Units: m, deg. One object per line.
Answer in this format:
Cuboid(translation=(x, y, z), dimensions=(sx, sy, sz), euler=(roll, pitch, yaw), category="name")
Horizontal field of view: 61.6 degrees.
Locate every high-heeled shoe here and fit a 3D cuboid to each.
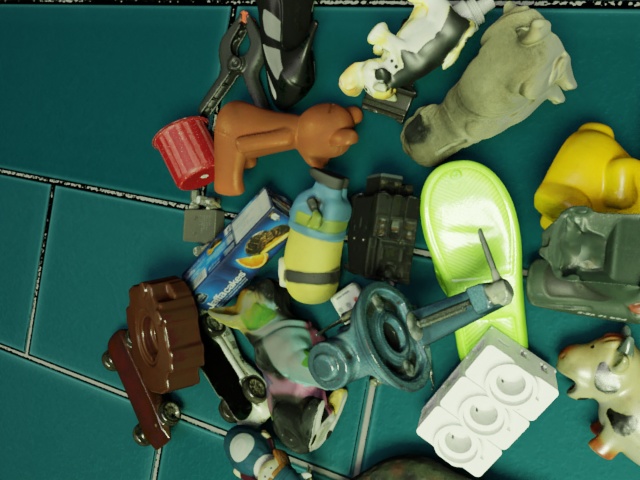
Cuboid(translation=(-0.065, -0.316, 0.797), dimensions=(0.145, 0.086, 0.249), euler=(-57, 47, 44), category="high-heeled shoe")

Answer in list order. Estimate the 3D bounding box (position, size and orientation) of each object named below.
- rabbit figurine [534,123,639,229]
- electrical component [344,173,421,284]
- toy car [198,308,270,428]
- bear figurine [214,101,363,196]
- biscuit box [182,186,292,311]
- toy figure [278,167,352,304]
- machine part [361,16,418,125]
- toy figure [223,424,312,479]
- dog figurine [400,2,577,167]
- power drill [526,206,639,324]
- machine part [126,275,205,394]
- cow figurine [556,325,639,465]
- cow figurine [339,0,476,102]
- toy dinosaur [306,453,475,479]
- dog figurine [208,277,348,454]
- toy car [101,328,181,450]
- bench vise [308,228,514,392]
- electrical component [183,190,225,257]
Cuboid(translation=(0.341, -0.051, 0.572), dimensions=(0.173, 0.121, 0.162), euler=(31, 80, 37), category="rabbit figurine")
Cuboid(translation=(0.077, -0.016, 0.681), dimensions=(0.058, 0.115, 0.134), euler=(6, 90, -15), category="electrical component")
Cuboid(translation=(-0.142, 0.190, 0.805), dimensions=(0.073, 0.056, 0.202), euler=(-45, 71, 23), category="toy car")
Cuboid(translation=(-0.043, -0.132, 0.748), dimensions=(0.196, 0.120, 0.131), euler=(6, 128, 1), category="bear figurine")
Cuboid(translation=(-0.118, 0.019, 0.785), dimensions=(0.202, 0.062, 0.059), euler=(-45, 38, 17), category="biscuit box")
Cuboid(translation=(-0.004, -0.002, 0.713), dimensions=(0.089, 0.082, 0.180), euler=(34, 113, 46), category="toy figure")
Cuboid(translation=(0.108, -0.231, 0.719), dimensions=(0.084, 0.039, 0.138), euler=(29, 100, 30), category="machine part")
Cuboid(translation=(-0.074, 0.295, 0.702), dimensions=(0.155, 0.057, 0.064), euler=(16, 91, 51), category="toy figure")
Cuboid(translation=(0.175, -0.163, 0.621), dimensions=(0.190, 0.172, 0.121), euler=(-34, 65, 12), category="dog figurine")
Cuboid(translation=(0.317, 0.036, 0.533), dimensions=(0.232, 0.207, 0.086), euler=(5, 78, 35), category="power drill")
Cuboid(translation=(-0.231, 0.138, 0.786), dimensions=(0.180, 0.056, 0.179), euler=(15, 109, 50), category="machine part")
Cuboid(translation=(0.349, 0.180, 0.577), dimensions=(0.195, 0.085, 0.127), euler=(35, 108, 23), category="cow figurine")
Cuboid(translation=(0.106, -0.225, 0.667), dimensions=(0.167, 0.068, 0.098), euler=(-44, 80, 20), category="cow figurine")
Cuboid(translation=(0.096, 0.342, 0.670), dimensions=(0.405, 0.131, 0.192), euler=(-31, 77, 13), category="toy dinosaur")
Cuboid(translation=(-0.062, 0.163, 0.747), dimensions=(0.219, 0.108, 0.191), euler=(26, 101, 26), category="dog figurine")
Cuboid(translation=(-0.286, 0.235, 0.866), dimensions=(0.089, 0.053, 0.202), euler=(-42, 69, 22), category="toy car")
Cuboid(translation=(0.108, 0.096, 0.590), dimensions=(0.241, 0.223, 0.129), euler=(-32, 66, 34), category="bench vise")
Cuboid(translation=(-0.180, -0.025, 0.833), dimensions=(0.078, 0.045, 0.102), euler=(10, 92, 22), category="electrical component")
